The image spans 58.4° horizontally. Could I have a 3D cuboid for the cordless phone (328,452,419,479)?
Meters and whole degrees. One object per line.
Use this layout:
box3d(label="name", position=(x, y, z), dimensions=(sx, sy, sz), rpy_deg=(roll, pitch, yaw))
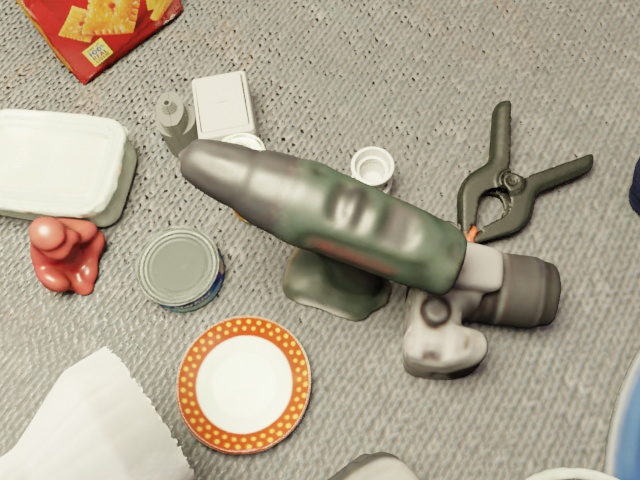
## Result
box3d(label="cordless phone", position=(0.020, 0.226, 0.427), dimensions=(0.148, 0.185, 0.094), rpy_deg=(-38, 72, -11))

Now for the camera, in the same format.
box3d(label="camera", position=(0.149, 0.056, 0.531), dimensions=(0.136, 0.101, 0.143), rpy_deg=(7, 69, 5))

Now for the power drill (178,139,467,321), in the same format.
box3d(label="power drill", position=(0.005, 0.002, 0.501), dimensions=(0.229, 0.208, 0.076), rpy_deg=(16, 71, 9))

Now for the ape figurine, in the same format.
box3d(label="ape figurine", position=(-0.260, 0.007, 0.574), dimensions=(0.078, 0.092, 0.076), rpy_deg=(-41, 72, -12))

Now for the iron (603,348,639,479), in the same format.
box3d(label="iron", position=(0.338, 0.128, 0.473), dimensions=(0.118, 0.141, 0.258), rpy_deg=(38, 75, 16))

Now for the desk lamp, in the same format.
box3d(label="desk lamp", position=(-0.186, 0.191, 0.435), dimensions=(0.203, 0.213, 0.117), rpy_deg=(-39, 72, -11))

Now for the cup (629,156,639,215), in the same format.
box3d(label="cup", position=(0.360, -0.067, 0.571), dimensions=(0.118, 0.095, 0.091), rpy_deg=(-41, 72, -12))

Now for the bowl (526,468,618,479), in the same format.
box3d(label="bowl", position=(0.203, 0.272, 0.460), dimensions=(0.167, 0.075, 0.167), rpy_deg=(-1, 69, 2))
